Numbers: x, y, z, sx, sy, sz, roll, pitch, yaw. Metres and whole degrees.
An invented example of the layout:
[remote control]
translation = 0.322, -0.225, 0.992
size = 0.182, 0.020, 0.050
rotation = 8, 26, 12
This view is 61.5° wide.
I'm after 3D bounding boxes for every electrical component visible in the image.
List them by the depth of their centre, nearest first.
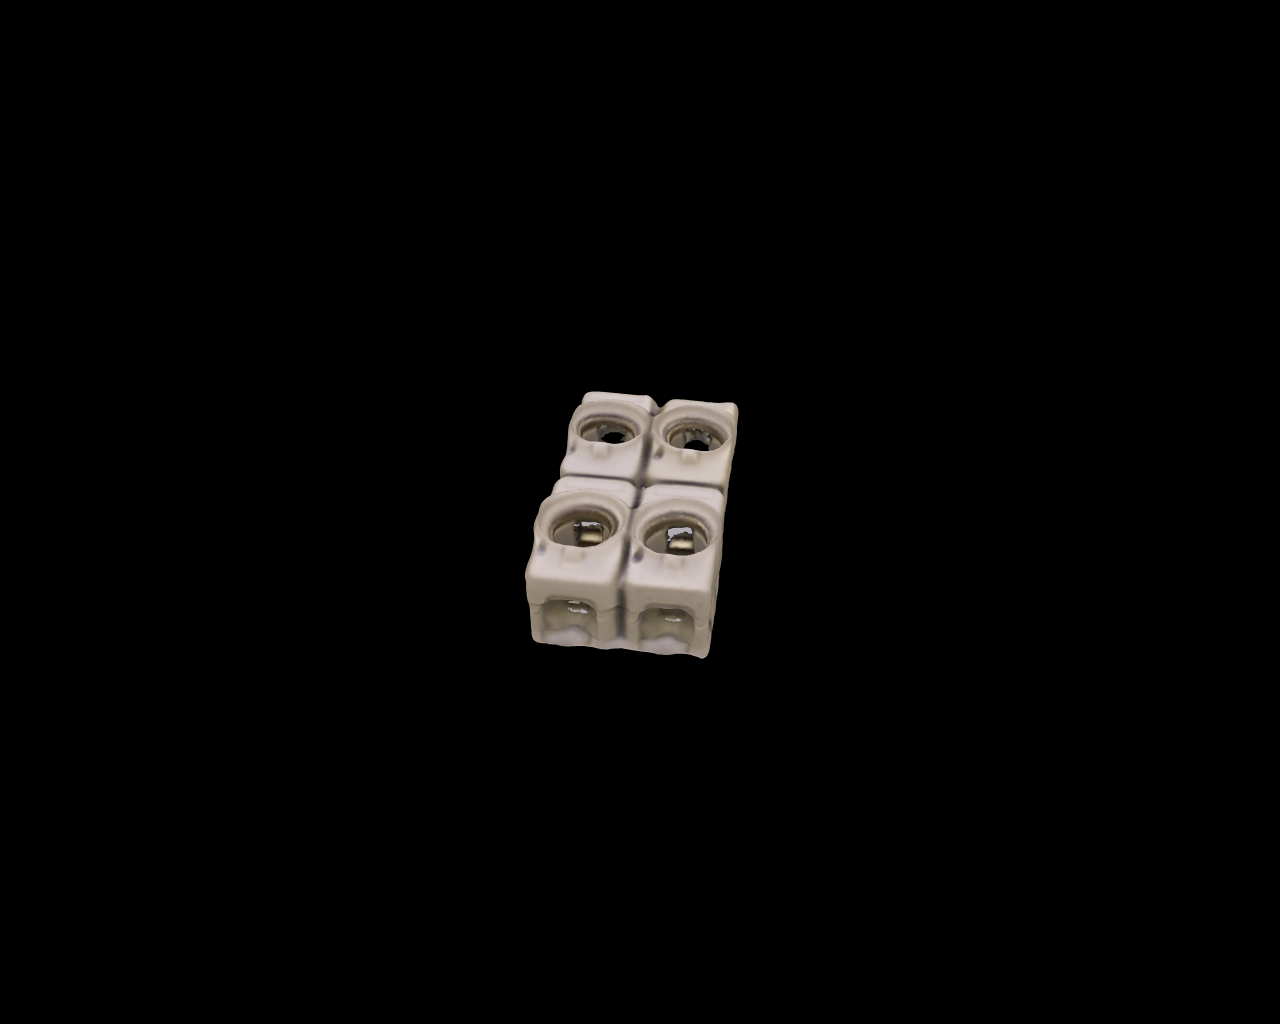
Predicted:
[electrical component]
translation = 0.001, -0.003, 0.650
size = 0.105, 0.060, 0.186
rotation = 5, 40, 6
